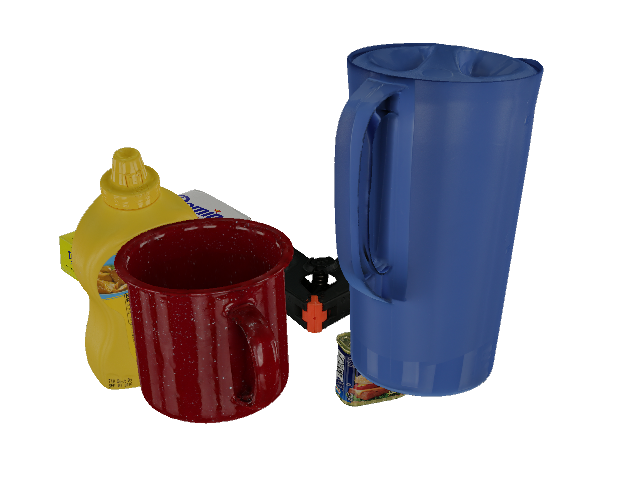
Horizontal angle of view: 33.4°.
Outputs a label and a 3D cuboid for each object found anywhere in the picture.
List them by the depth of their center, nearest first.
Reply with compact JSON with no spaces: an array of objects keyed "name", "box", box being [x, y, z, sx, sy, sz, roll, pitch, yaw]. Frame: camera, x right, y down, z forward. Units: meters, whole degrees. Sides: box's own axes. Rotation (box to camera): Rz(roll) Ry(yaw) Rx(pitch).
[{"name":"mug","box":[-0.052,0.047,0.558,0.093,0.081,0.117,-16,28,-28]},{"name":"pitcher","box":[0.073,-0.013,0.758,0.149,0.243,0.145,-1,21,-7]},{"name":"mustard bottle","box":[-0.132,0.017,0.778,0.096,0.192,0.058,-21,43,-25]},{"name":"clamp","box":[-0.009,0.032,0.959,0.120,0.039,0.171,-2,18,14]},{"name":"sugar box","box":[-0.165,0.002,1.085,0.093,0.048,0.175,28,39,36]},{"name":"can of meat","box":[0.071,0.168,1.421,0.102,0.084,0.057,-7,25,-21]}]
